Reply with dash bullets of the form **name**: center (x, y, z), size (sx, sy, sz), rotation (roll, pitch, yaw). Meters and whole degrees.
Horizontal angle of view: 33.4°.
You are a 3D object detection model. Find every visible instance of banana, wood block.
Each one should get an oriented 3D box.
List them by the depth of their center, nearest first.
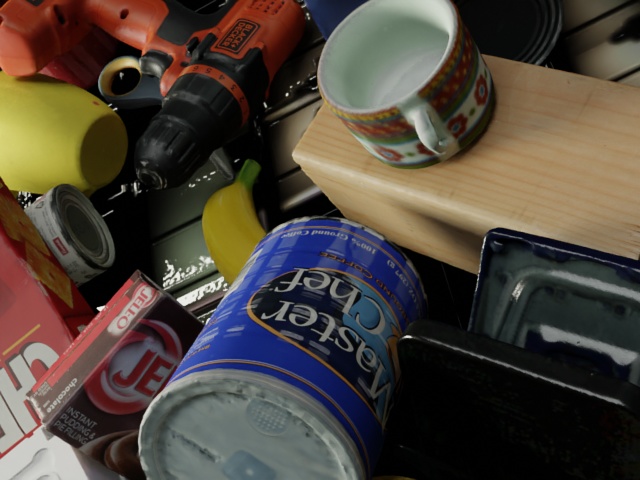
- **wood block**: center (0.100, -0.033, 0.552), size (0.206, 0.090, 0.090), rotation (22, 75, 40)
- **banana**: center (-0.019, 0.012, 0.633), size (0.069, 0.037, 0.198), rotation (-46, 47, -3)

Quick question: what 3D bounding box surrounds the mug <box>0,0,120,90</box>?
- **mug**: center (-0.222, -0.168, 0.854), size (0.117, 0.081, 0.093), rotation (15, 70, 39)

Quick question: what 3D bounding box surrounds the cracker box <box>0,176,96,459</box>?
- **cracker box**: center (-0.235, 0.058, 0.657), size (0.164, 0.072, 0.214), rotation (-38, 76, 6)

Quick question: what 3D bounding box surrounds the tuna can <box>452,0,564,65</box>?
- **tuna can**: center (0.095, -0.128, 0.621), size (0.086, 0.086, 0.034), rotation (-31, 47, 11)

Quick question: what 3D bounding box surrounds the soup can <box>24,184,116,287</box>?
- **soup can**: center (-0.200, 0.014, 0.728), size (0.102, 0.068, 0.068), rotation (-29, 49, 12)

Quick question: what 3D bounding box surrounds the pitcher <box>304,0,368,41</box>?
- **pitcher**: center (0.090, -0.212, 0.646), size (0.243, 0.145, 0.149), rotation (-26, 47, 12)

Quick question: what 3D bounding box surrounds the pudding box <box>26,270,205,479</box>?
- **pudding box**: center (-0.087, 0.083, 0.578), size (0.090, 0.113, 0.039), rotation (-48, 43, -4)

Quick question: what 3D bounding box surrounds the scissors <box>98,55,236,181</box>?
- **scissors**: center (-0.116, -0.094, 0.782), size (0.096, 0.016, 0.202), rotation (-29, 49, 16)

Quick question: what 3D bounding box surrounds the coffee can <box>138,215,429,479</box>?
- **coffee can**: center (-0.011, 0.066, 0.511), size (0.103, 0.103, 0.140), rotation (-13, 25, 25)

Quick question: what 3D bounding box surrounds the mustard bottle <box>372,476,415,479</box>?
- **mustard bottle**: center (0.015, 0.160, 0.498), size (0.192, 0.058, 0.096), rotation (-14, 43, 25)

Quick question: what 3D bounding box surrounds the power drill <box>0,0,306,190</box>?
- **power drill**: center (-0.125, -0.122, 0.723), size (0.188, 0.057, 0.184), rotation (21, 52, 16)
